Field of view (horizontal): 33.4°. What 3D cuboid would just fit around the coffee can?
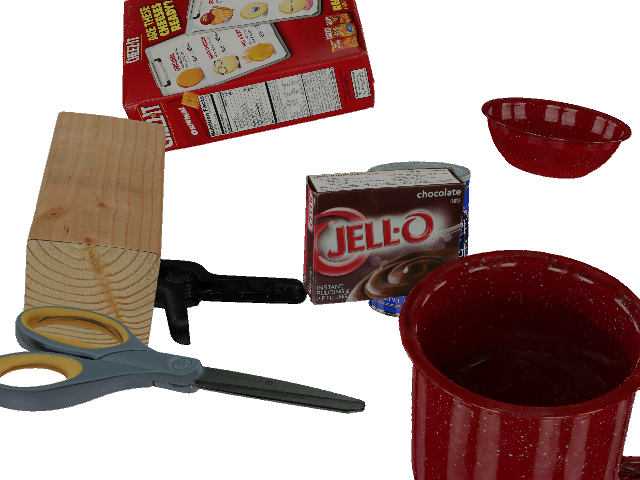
[{"bbox_3d":[0.099,-0.003,1.083,0.103,0.140,0.103,-1,14,0],"label":"coffee can"}]

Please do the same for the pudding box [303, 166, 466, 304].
[{"bbox_3d":[0.045,-0.005,0.775,0.113,0.090,0.039,-6,29,-13],"label":"pudding box"}]

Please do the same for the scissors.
[{"bbox_3d":[-0.088,0.074,0.540,0.202,0.016,0.096,16,29,28],"label":"scissors"}]

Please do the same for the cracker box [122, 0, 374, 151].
[{"bbox_3d":[-0.067,-0.169,0.969,0.213,0.164,0.072,-12,-44,3],"label":"cracker box"}]

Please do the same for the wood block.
[{"bbox_3d":[-0.169,-0.012,0.817,0.090,0.091,0.206,6,30,-11],"label":"wood block"}]

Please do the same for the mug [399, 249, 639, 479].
[{"bbox_3d":[0.088,0.064,0.407,0.117,0.081,0.093,6,36,11],"label":"mug"}]

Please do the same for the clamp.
[{"bbox_3d":[-0.142,0.053,1.080,0.210,0.036,0.164,12,21,36],"label":"clamp"}]

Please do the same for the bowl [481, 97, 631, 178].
[{"bbox_3d":[0.251,-0.108,1.162,0.162,0.055,0.162,6,23,-3],"label":"bowl"}]
